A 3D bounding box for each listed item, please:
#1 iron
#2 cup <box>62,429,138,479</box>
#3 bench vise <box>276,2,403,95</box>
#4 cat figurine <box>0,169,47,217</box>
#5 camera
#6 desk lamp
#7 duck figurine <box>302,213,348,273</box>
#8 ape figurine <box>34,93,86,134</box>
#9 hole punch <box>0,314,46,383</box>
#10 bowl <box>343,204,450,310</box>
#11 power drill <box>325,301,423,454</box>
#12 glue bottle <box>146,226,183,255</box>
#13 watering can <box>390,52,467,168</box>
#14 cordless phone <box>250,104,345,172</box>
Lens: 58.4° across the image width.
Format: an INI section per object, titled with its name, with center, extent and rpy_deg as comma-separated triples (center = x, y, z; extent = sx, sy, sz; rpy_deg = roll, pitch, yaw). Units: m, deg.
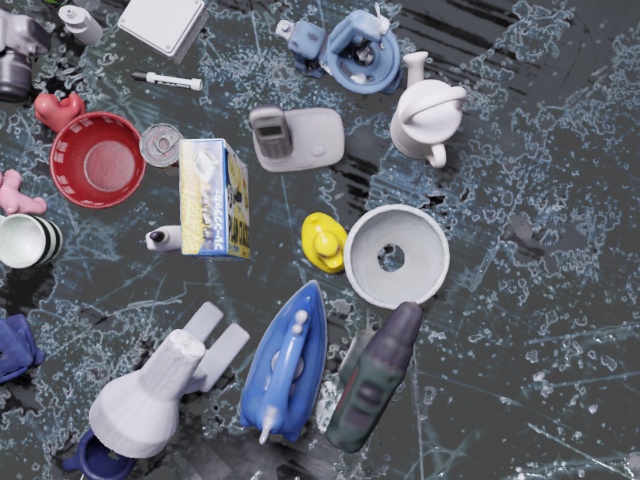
[iron]
center = -0.048, 0.186, 0.887
extent = 0.118, 0.141, 0.258
rpy_deg = 16, 87, 2
[cup]
center = -0.333, 0.331, 0.905
extent = 0.117, 0.095, 0.092
rpy_deg = -17, 86, 0
[bench vise]
center = 0.031, -0.292, 0.878
extent = 0.207, 0.219, 0.121
rpy_deg = 2, 86, 1
[cat figurine]
center = -0.526, -0.082, 0.923
extent = 0.128, 0.118, 0.067
rpy_deg = 44, 88, 3
[camera]
center = -0.536, -0.303, 0.946
extent = 0.143, 0.101, 0.137
rpy_deg = -1, 86, 1
[desk lamp]
center = -0.219, 0.199, 0.852
extent = 0.118, 0.213, 0.203
rpy_deg = 37, 88, 3
[duck figurine]
center = 0.009, 0.003, 0.926
extent = 0.077, 0.086, 0.104
rpy_deg = -25, 86, -1
[ape figurine]
center = -0.434, -0.214, 0.943
extent = 0.078, 0.092, 0.076
rpy_deg = -4, 86, 1
[hole punch]
center = -0.519, 0.180, 0.919
extent = 0.108, 0.091, 0.101
rpy_deg = -25, 86, -1
[bowl]
center = 0.121, 0.028, 0.928
extent = 0.167, 0.075, 0.167
rpy_deg = 0, 86, 1
[power drill]
center = 0.078, 0.191, 0.851
extent = 0.075, 0.208, 0.230
rpy_deg = 25, 87, 3
[glue bottle]
center = -0.233, -0.001, 0.886
extent = 0.078, 0.173, 0.037
rpy_deg = -13, 86, 0
[watering can]
center = 0.163, -0.201, 0.883
extent = 0.101, 0.194, 0.173
rpy_deg = -36, 86, -1
[cordless phone]
center = -0.036, -0.169, 0.888
extent = 0.147, 0.185, 0.094
rpy_deg = -10, 86, 0
